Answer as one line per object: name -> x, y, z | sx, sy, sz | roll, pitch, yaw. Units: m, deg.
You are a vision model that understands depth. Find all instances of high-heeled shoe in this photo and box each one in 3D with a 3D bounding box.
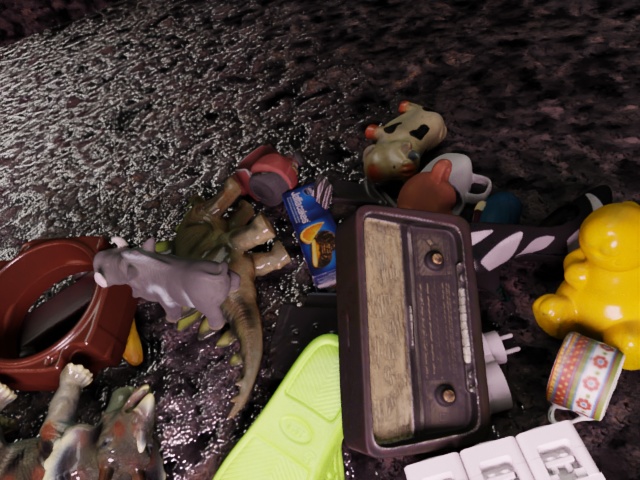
high-heeled shoe -> 0.248, -0.026, 0.650 | 0.249, 0.145, 0.086 | -44, 12, -19

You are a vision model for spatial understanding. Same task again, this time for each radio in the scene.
radio -> 0.088, 0.086, 0.530 | 0.131, 0.073, 0.229 | 3, 77, -17

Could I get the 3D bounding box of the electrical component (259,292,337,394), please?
electrical component -> 0.000, 0.126, 0.659 | 0.115, 0.058, 0.134 | 0, 45, 17

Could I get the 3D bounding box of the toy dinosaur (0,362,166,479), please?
toy dinosaur -> -0.332, 0.258, 0.605 | 0.405, 0.131, 0.192 | -19, 41, 9

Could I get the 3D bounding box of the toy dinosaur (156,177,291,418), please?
toy dinosaur -> -0.144, 0.043, 0.772 | 0.198, 0.104, 0.472 | -36, 37, -5

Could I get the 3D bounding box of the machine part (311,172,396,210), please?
machine part -> 0.056, -0.065, 0.812 | 0.139, 0.039, 0.084 | 8, 39, -28

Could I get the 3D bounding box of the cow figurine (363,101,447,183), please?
cow figurine -> 0.139, -0.151, 0.876 | 0.127, 0.085, 0.195 | 21, 46, 36

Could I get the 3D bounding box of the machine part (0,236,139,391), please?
machine part -> -0.362, 0.096, 0.733 | 0.202, 0.087, 0.201 | -2, 56, 12

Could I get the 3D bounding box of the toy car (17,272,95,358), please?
toy car -> -0.403, 0.116, 0.820 | 0.202, 0.053, 0.089 | -39, 66, -19

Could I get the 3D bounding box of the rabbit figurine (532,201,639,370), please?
rabbit figurine -> 0.317, 0.027, 0.561 | 0.162, 0.173, 0.122 | -39, 42, -15

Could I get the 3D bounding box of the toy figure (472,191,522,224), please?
toy figure -> 0.218, -0.003, 0.713 | 0.064, 0.057, 0.154 | 32, 59, 21

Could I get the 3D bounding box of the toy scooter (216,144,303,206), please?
toy scooter -> -0.090, -0.119, 0.928 | 0.184, 0.075, 0.135 | 0, 41, 47

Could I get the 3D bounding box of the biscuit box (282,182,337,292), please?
biscuit box -> -0.002, -0.002, 0.792 | 0.063, 0.059, 0.203 | -21, 42, -2

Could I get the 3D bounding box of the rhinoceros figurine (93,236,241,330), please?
rhinoceros figurine -> -0.190, 0.049, 0.653 | 0.191, 0.112, 0.073 | 9, 64, 24

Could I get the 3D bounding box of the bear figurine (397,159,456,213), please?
bear figurine -> 0.120, 0.001, 0.676 | 0.196, 0.120, 0.132 | -36, 72, -21

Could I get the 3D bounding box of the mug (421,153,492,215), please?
mug -> 0.198, -0.086, 0.794 | 0.110, 0.080, 0.107 | 3, 37, 30
